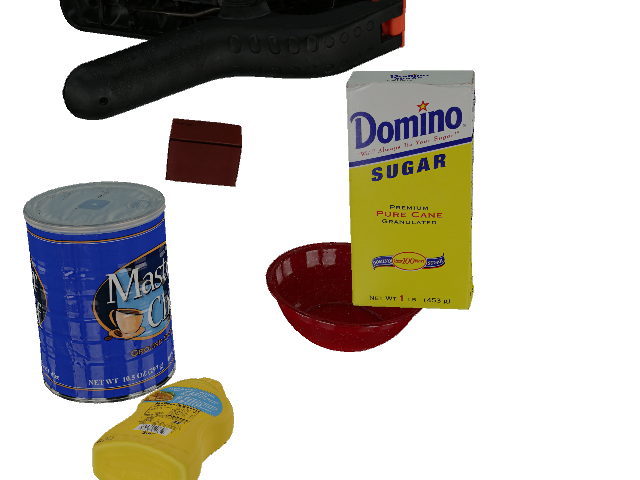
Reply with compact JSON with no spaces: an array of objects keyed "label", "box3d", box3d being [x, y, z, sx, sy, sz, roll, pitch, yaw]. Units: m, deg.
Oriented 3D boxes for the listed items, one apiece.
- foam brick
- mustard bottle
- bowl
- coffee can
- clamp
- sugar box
[{"label":"foam brick","box3d":[-0.126,-0.096,1.155,0.078,0.051,0.053,6,30,-6]},{"label":"mustard bottle","box3d":[-0.138,0.181,1.042,0.096,0.058,0.191,6,18,15]},{"label":"bowl","box3d":[0.025,0.063,1.060,0.162,0.055,0.162,4,28,-2]},{"label":"coffee can","box3d":[-0.165,0.037,0.808,0.103,0.140,0.103,-1,21,0]},{"label":"clamp","box3d":[-0.042,-0.093,0.496,0.171,0.039,0.120,-4,40,-1]},{"label":"sugar box","box3d":[0.068,-0.037,0.798,0.093,0.176,0.048,1,23,10]}]
